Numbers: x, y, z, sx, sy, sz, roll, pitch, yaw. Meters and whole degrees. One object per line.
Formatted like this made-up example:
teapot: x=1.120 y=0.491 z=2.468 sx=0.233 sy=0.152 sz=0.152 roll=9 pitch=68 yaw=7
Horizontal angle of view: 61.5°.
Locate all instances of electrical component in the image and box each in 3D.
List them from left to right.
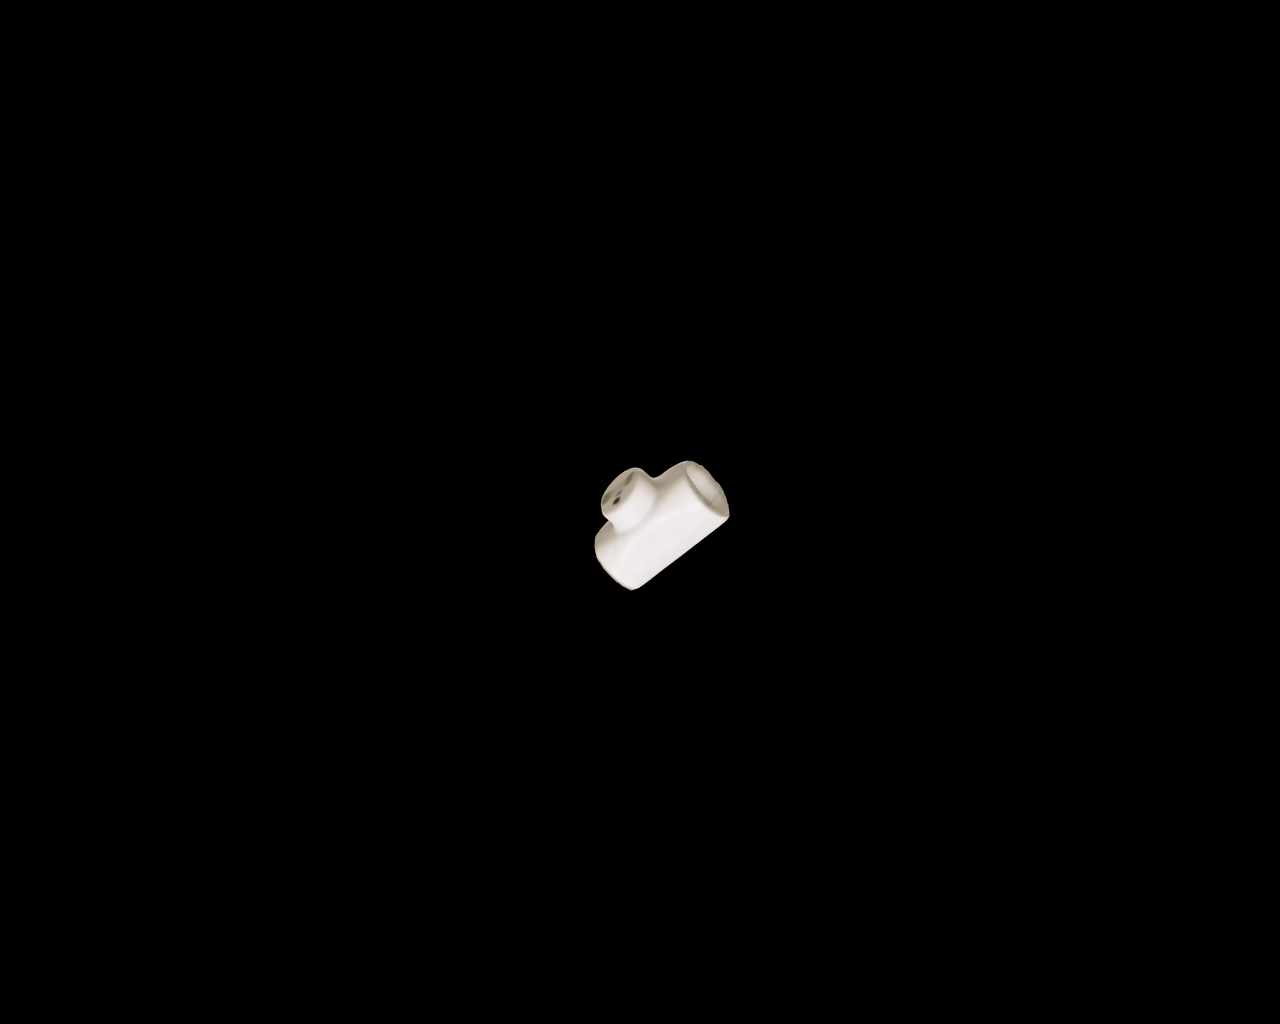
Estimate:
electrical component: x=0.001 y=-0.003 z=0.650 sx=0.077 sy=0.079 sz=0.044 roll=-39 pitch=24 yaw=22
